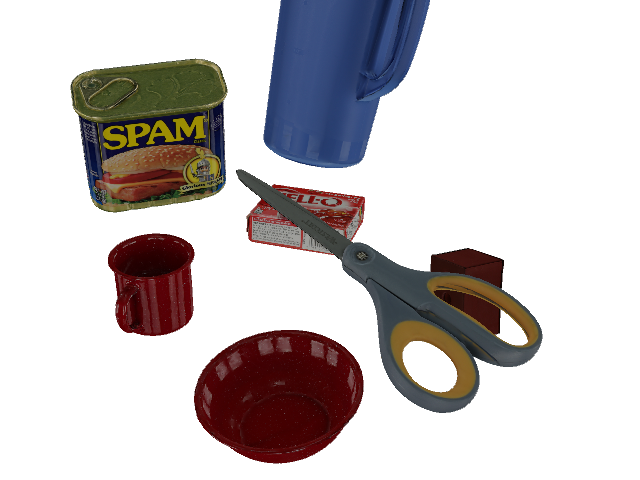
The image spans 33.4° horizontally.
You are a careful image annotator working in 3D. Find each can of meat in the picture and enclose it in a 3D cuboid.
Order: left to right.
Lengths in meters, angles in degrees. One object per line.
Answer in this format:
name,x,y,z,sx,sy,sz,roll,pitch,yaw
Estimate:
can of meat,-0.115,-0.071,0.735,0.102,0.084,0.057,-8,43,-12

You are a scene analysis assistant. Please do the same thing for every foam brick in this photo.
foam brick,0.142,0.053,1.045,0.051,0.078,0.053,-11,19,-33

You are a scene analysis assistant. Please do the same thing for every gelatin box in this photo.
gelatin box,-0.012,-0.020,0.941,0.089,0.030,0.073,9,26,13

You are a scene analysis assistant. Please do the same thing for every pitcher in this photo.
pitcher,0.022,-0.198,1.071,0.145,0.243,0.149,11,19,-2

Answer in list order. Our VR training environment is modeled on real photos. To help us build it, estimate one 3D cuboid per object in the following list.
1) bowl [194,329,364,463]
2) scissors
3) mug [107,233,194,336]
bowl,-0.037,0.159,1.019,0.162,0.055,0.162,-5,37,3
scissors,0.020,0.028,0.583,0.202,0.016,0.096,24,51,13
mug,-0.186,0.056,1.159,0.093,0.081,0.117,10,33,17
